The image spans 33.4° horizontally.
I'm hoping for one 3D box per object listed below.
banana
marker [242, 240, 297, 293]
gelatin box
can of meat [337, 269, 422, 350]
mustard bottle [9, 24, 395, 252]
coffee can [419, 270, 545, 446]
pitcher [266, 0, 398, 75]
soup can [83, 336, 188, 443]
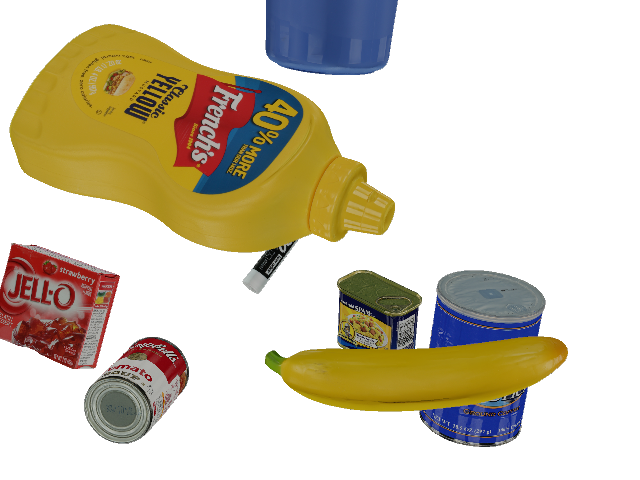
[{"bbox_3d":[0.061,0.080,0.671,0.198,0.037,0.069,-1,25,2],"label":"banana"},{"bbox_3d":[-0.029,-0.003,0.985,0.020,0.121,0.020,34,-14,10],"label":"marker"},{"bbox_3d":[-0.200,0.048,0.799,0.089,0.073,0.030,18,4,25],"label":"gelatin box"},{"bbox_3d":[0.067,0.094,1.251,0.102,0.084,0.057,25,36,37],"label":"can of meat"},{"bbox_3d":[-0.053,-0.044,0.537,0.192,0.096,0.058,22,-36,17],"label":"mustard bottle"},{"bbox_3d":[0.155,0.113,1.036,0.103,0.140,0.103,5,22,-2],"label":"coffee can"},{"bbox_3d":[0.020,-0.263,0.882,0.145,0.243,0.149,8,19,9],"label":"pitcher"},{"bbox_3d":[-0.173,0.140,1.009,0.068,0.068,0.102,0,16,13],"label":"soup can"}]
